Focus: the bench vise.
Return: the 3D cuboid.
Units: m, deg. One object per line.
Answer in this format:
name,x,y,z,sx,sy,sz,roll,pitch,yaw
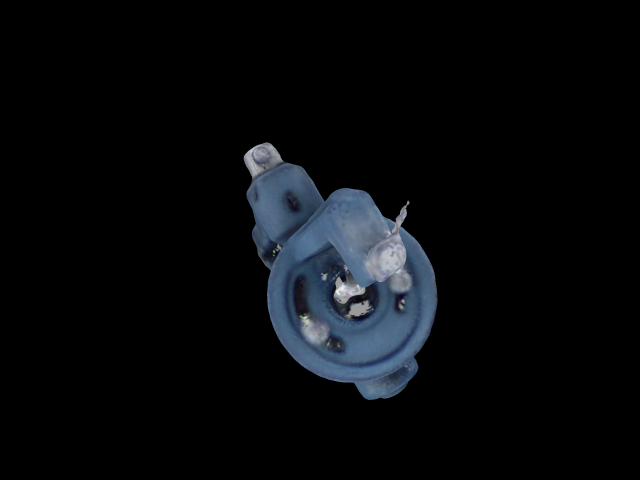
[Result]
bench vise,-0.004,0.010,0.397,0.207,0.220,0.122,38,72,15
